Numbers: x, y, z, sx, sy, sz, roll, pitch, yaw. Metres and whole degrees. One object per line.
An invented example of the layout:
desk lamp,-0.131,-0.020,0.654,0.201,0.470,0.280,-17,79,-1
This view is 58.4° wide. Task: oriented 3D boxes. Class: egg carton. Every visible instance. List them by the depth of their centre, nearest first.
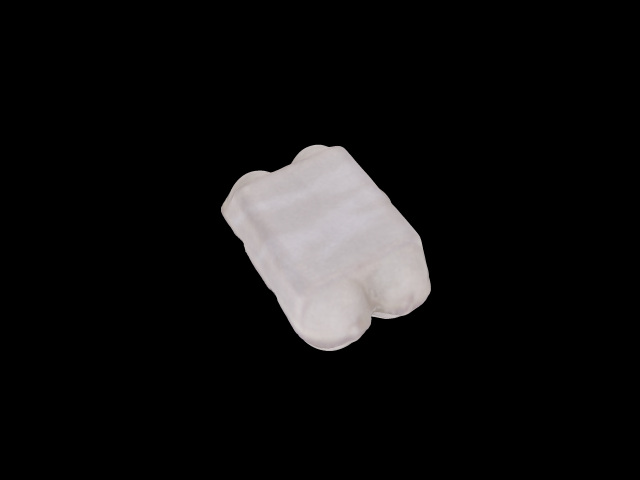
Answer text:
egg carton,0.004,0.001,0.400,0.107,0.069,0.150,-26,58,-18
